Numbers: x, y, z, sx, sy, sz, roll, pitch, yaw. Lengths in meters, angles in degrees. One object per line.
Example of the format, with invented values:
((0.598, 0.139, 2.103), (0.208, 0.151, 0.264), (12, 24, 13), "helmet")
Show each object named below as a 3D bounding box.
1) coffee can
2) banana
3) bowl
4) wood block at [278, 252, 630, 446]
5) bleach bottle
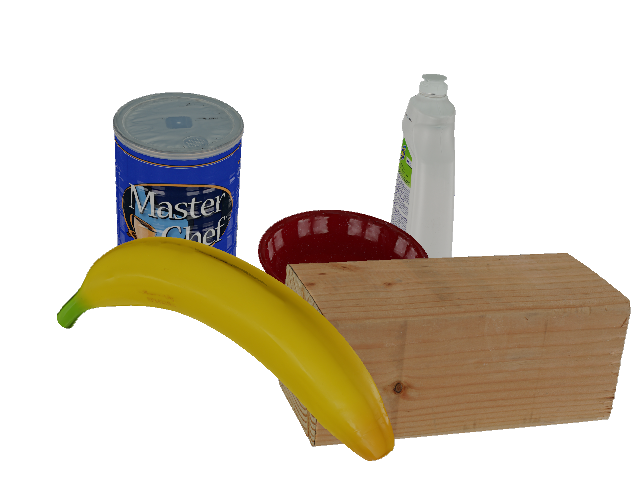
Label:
((-0.117, -0.037, 0.878), (0.103, 0.140, 0.103), (4, 34, -3), "coffee can")
((-0.045, 0.042, 0.537), (0.198, 0.070, 0.037), (21, 25, 23), "banana")
((0.020, 0.036, 0.999), (0.162, 0.055, 0.162), (6, 33, -4), "bowl")
((0.085, 0.068, 0.703), (0.205, 0.091, 0.090), (-2, 22, -17), "wood block")
((0.120, -0.061, 1.213), (0.068, 0.251, 0.103), (-2, 24, -14), "bleach bottle")
